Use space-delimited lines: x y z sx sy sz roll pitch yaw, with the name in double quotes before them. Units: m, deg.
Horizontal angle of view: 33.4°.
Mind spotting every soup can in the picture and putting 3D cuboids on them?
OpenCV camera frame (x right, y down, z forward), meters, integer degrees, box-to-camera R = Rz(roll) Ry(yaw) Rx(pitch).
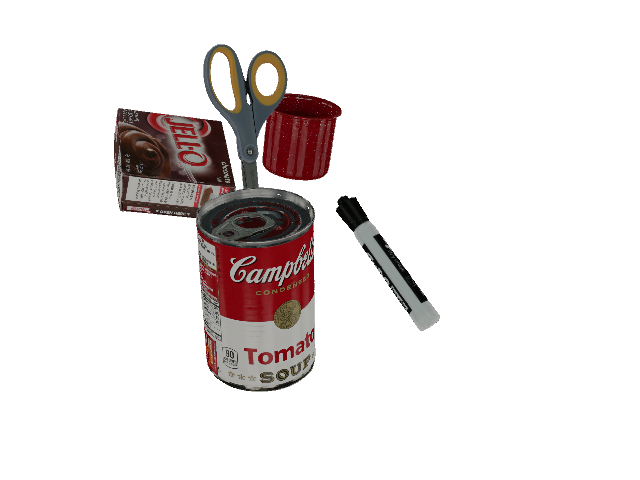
"soup can" -0.037 0.029 0.629 0.068 0.102 0.068 -1 29 0

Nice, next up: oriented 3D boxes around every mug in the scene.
"mug" -0.021 -0.127 1.287 0.093 0.081 0.117 17 26 20

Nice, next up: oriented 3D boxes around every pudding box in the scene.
"pudding box" -0.121 -0.063 0.870 0.090 0.039 0.113 5 35 -16

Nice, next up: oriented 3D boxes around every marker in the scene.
"marker" 0.049 0.015 0.813 0.020 0.121 0.020 -31 -17 -11

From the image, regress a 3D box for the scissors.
"scissors" -0.058 -0.101 1.062 0.096 0.202 0.016 -24 11 -26
